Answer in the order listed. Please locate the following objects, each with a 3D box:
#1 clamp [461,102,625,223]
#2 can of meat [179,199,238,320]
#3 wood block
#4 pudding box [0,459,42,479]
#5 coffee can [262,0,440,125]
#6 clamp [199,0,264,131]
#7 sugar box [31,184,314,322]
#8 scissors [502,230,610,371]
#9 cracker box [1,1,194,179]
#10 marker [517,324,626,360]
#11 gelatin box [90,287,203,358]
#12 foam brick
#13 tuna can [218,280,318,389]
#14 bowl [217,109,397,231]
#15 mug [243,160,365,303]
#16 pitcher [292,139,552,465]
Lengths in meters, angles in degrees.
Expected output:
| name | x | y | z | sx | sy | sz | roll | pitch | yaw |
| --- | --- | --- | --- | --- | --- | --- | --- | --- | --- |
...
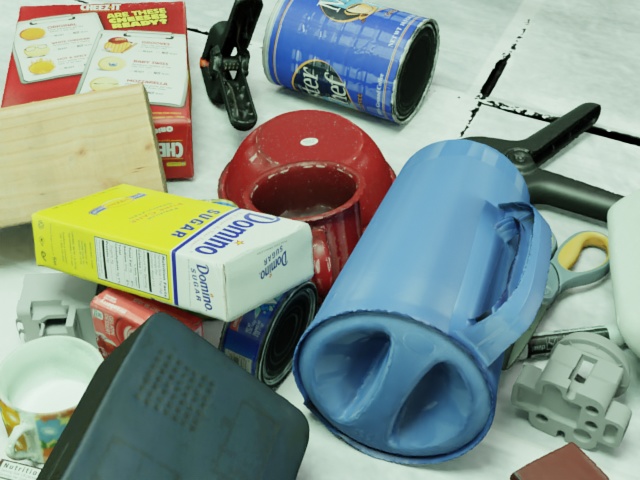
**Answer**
| name | x | y | z | sx | sy | sz | roll | pitch | yaw |
| --- | --- | --- | --- | --- | --- | --- | --- | --- | --- |
| clamp | 0.180 | -0.053 | 0.927 | 0.209 | 0.036 | 0.164 | -10 | 43 | -10 |
| can of meat | -0.107 | 0.014 | 0.827 | 0.102 | 0.057 | 0.084 | -2 | 40 | -4 |
| wood block | -0.231 | -0.059 | 0.842 | 0.206 | 0.090 | 0.091 | -12 | 5 | -6 |
| pudding box | -0.171 | 0.191 | 0.635 | 0.090 | 0.039 | 0.113 | 11 | 40 | 9 |
| coffee can | 0.030 | -0.179 | 1.017 | 0.140 | 0.103 | 0.102 | 21 | 44 | 20 |
| clamp | -0.084 | -0.156 | 0.994 | 0.039 | 0.120 | 0.172 | 7 | -2 | -15 |
| sugar box | -0.101 | 0.003 | 0.719 | 0.176 | 0.048 | 0.093 | 10 | 22 | 34 |
| scissors | 0.158 | 0.034 | 0.828 | 0.096 | 0.016 | 0.201 | 26 | 40 | 33 |
| cracker box | -0.202 | -0.141 | 0.991 | 0.164 | 0.072 | 0.214 | -3 | 40 | -7 |
| marker | 0.195 | 0.074 | 0.795 | 0.121 | 0.020 | 0.020 | -6 | 42 | -9 |
| gelatin box | -0.116 | 0.079 | 0.726 | 0.073 | 0.089 | 0.030 | 22 | 45 | 22 |
| foam brick | 0.156 | 0.174 | 0.653 | 0.051 | 0.053 | 0.078 | -20 | 45 | -23 |
| tuna can | -0.035 | 0.062 | 0.752 | 0.034 | 0.086 | 0.086 | 22 | 45 | 20 |
| bowl | -0.009 | -0.065 | 0.922 | 0.162 | 0.055 | 0.162 | 0 | 41 | -1 |
| mug | -0.005 | 0.001 | 0.812 | 0.093 | 0.081 | 0.117 | -12 | 32 | -7 |
| pitcher | 0.087 | 0.027 | 0.758 | 0.149 | 0.145 | 0.242 | 11 | 39 | 14 |
